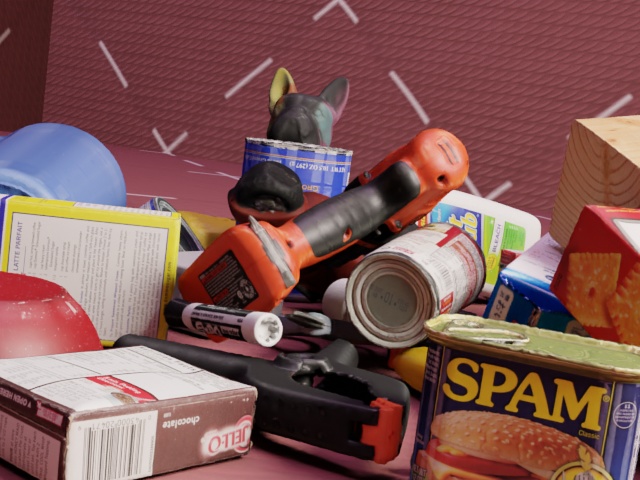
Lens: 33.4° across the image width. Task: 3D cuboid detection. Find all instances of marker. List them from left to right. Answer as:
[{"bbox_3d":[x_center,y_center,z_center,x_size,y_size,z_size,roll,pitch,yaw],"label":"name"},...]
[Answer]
[{"bbox_3d":[-0.062,0.049,0.644,0.020,0.020,0.121,3,0,-34],"label":"marker"}]

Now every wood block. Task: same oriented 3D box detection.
[{"bbox_3d":[0.276,-0.032,0.730,0.205,0.091,0.090,-6,31,-19],"label":"wood block"}]

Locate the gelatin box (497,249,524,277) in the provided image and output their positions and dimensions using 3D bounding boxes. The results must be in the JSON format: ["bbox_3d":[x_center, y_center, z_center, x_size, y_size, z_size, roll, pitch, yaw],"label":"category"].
[{"bbox_3d":[0.201,0.049,0.953,0.089,0.073,0.030,5,7,-21],"label":"gelatin box"}]

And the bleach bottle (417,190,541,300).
[{"bbox_3d":[0.108,-0.001,1.028,0.250,0.102,0.068,10,5,-41],"label":"bleach bottle"}]

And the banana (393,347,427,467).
[{"bbox_3d":[0.082,0.091,0.617,0.069,0.037,0.198,8,7,0],"label":"banana"}]

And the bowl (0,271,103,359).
[{"bbox_3d":[-0.189,0.051,0.590,0.162,0.055,0.162,8,6,-1],"label":"bowl"}]

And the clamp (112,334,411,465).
[{"bbox_3d":[-0.005,0.082,0.602,0.164,0.036,0.210,2,5,-33],"label":"clamp"}]

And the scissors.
[{"bbox_3d":[-0.018,0.057,0.728,0.096,0.016,0.201,2,-9,24],"label":"scissors"}]

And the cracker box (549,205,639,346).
[{"bbox_3d":[0.253,0.065,0.590,0.164,0.072,0.214,3,31,-24],"label":"cracker box"}]

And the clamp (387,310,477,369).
[{"bbox_3d":[0.114,0.073,0.804,0.120,0.039,0.171,12,16,27],"label":"clamp"}]

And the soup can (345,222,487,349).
[{"bbox_3d":[0.067,0.030,0.734,0.069,0.068,0.102,10,16,24],"label":"soup can"}]

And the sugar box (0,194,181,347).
[{"bbox_3d":[-0.184,0.019,0.702,0.176,0.093,0.048,7,6,-5],"label":"sugar box"}]

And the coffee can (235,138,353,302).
[{"bbox_3d":[-0.028,-0.021,1.003,0.103,0.140,0.103,7,7,-1],"label":"coffee can"}]

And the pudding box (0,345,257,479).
[{"bbox_3d":[-0.100,0.080,0.505,0.090,0.039,0.113,12,6,40],"label":"pudding box"}]

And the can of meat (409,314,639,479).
[{"bbox_3d":[0.092,0.084,0.476,0.102,0.084,0.057,10,8,20],"label":"can of meat"}]

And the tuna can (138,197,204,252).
[{"bbox_3d":[-0.127,0.006,0.901,0.034,0.086,0.086,-34,4,5],"label":"tuna can"}]

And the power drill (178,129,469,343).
[{"bbox_3d":[-0.005,0.001,0.739,0.187,0.057,0.185,-31,-6,-37],"label":"power drill"}]

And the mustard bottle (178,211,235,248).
[{"bbox_3d":[-0.062,0.005,1.106,0.191,0.058,0.096,4,3,-28],"label":"mustard bottle"}]

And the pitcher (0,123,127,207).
[{"bbox_3d":[-0.224,-0.012,0.849,0.149,0.145,0.243,-5,11,-3],"label":"pitcher"}]
